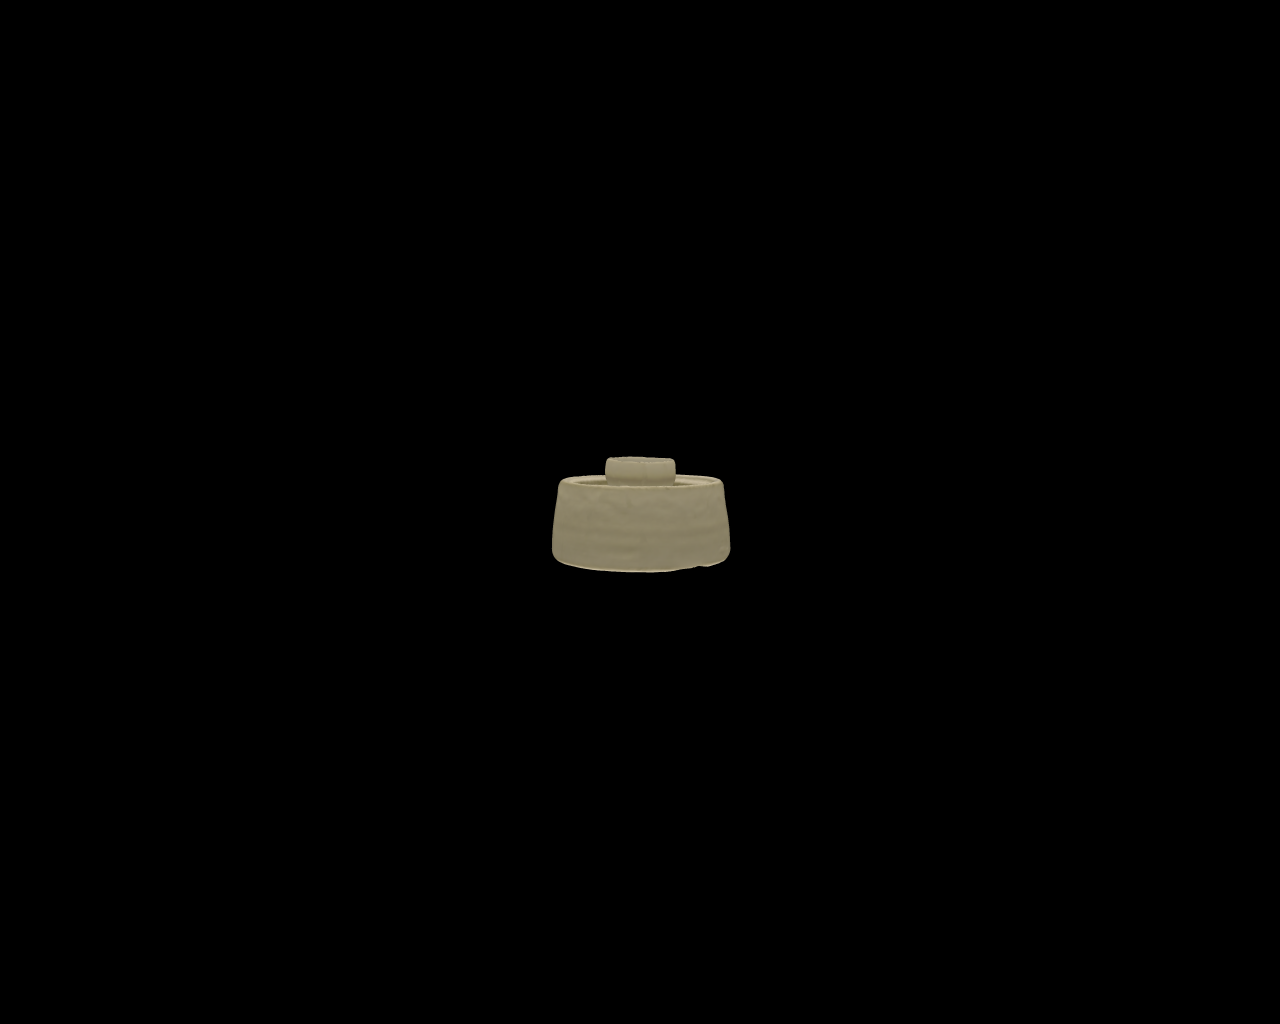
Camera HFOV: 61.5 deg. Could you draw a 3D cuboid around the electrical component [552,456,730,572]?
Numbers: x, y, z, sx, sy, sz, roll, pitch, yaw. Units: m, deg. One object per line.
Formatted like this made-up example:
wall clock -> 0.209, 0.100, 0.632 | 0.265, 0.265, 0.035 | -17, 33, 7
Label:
electrical component -> 0.001, -0.003, 0.650 | 0.108, 0.060, 0.108 | 0, 7, 0
